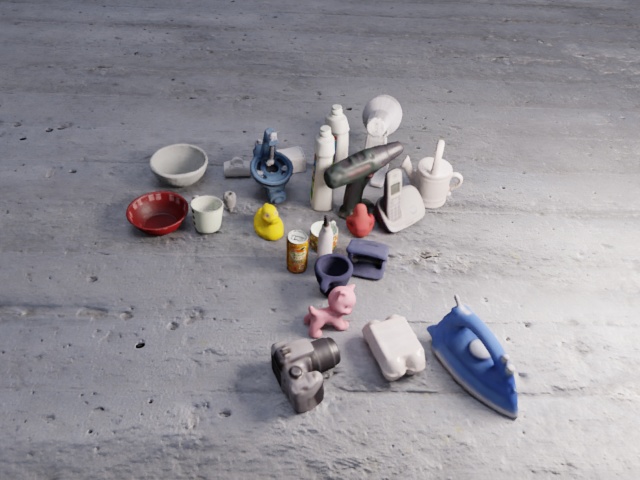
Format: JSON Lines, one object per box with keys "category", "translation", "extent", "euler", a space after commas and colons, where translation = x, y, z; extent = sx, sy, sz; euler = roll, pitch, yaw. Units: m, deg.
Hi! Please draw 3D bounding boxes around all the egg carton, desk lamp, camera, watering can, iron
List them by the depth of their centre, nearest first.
{"category": "camera", "translation": [-0.021, 0.258, 1.187], "extent": [0.137, 0.101, 0.142], "euler": [-17, 47, -21]}
{"category": "iron", "translation": [0.342, 0.237, 1.203], "extent": [0.119, 0.141, 0.257], "euler": [-20, 48, -23]}
{"category": "egg carton", "translation": [0.161, 0.233, 1.248], "extent": [0.107, 0.069, 0.150], "euler": [-13, 46, -17]}
{"category": "watering can", "translation": [0.314, -0.193, 1.621], "extent": [0.173, 0.194, 0.101], "euler": [-2, 43, -5]}
{"category": "desk lamp", "translation": [0.171, -0.303, 1.714], "extent": [0.117, 0.214, 0.203], "euler": [10, 44, 8]}

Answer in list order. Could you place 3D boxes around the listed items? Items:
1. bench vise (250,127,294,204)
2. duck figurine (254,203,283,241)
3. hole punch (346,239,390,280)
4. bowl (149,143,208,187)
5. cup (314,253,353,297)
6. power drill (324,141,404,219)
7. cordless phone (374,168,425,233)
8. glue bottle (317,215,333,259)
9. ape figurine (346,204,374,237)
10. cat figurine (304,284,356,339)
{"category": "bench vise", "translation": [-0.157, -0.236, 1.618], "extent": [0.122, 0.220, 0.206], "euler": [-27, 51, -28]}
{"category": "duck figurine", "translation": [-0.138, -0.060, 1.529], "extent": [0.078, 0.086, 0.104], "euler": [-21, 48, -23]}
{"category": "hole punch", "translation": [0.118, 0.033, 1.443], "extent": [0.108, 0.091, 0.101], "euler": [10, 44, 8]}
{"category": "bowl", "translation": [-0.409, -0.207, 1.677], "extent": [0.167, 0.075, 0.167], "euler": [2, 43, -2]}
{"category": "cup", "translation": [0.026, 0.102, 1.361], "extent": [0.091, 0.095, 0.118], "euler": [17, 45, 14]}
{"category": "power drill", "translation": [0.117, -0.158, 1.560], "extent": [0.230, 0.208, 0.075], "euler": [-18, 47, -21]}
{"category": "cordless phone", "translation": [0.221, -0.122, 1.545], "extent": [0.148, 0.185, 0.094], "euler": [-29, 51, -29]}
{"category": "glue bottle", "translation": [0.013, 0.005, 1.406], "extent": [0.037, 0.173, 0.078], "euler": [3, 43, 0]}
{"category": "ape figurine", "translation": [0.109, -0.059, 1.539], "extent": [0.077, 0.092, 0.076], "euler": [6, 43, 4]}
{"category": "cat figurine", "translation": [0.028, 0.150, 1.292], "extent": [0.128, 0.118, 0.067], "euler": [-15, 46, -19]}
